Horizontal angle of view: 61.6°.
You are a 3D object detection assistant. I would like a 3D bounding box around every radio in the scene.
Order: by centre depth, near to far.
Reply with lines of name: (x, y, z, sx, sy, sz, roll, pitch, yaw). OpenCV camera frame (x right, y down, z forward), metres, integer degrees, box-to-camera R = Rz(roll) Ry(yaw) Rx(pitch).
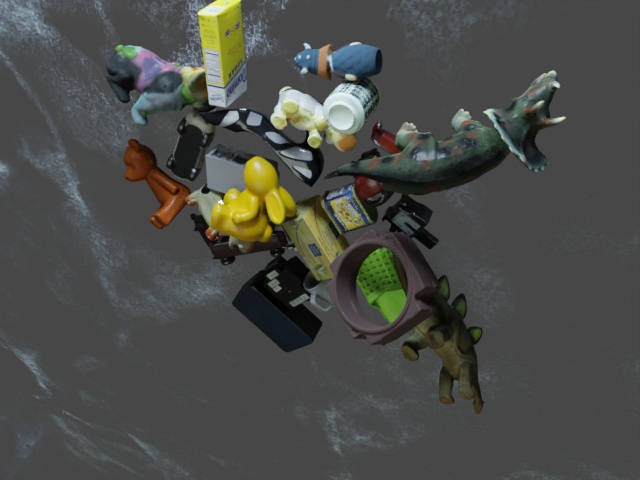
radio: (-0.119, 0.198, 1.457, 0.229, 0.073, 0.131, 44, 134, -11)

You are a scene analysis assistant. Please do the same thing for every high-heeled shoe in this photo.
high-heeled shoe: (-0.114, -0.186, 1.084, 0.249, 0.086, 0.145, 4, 96, 4)

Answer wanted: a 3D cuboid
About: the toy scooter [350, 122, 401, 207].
toy scooter: (0.120, -0.151, 1.035, 0.135, 0.075, 0.184, 46, 130, -15)

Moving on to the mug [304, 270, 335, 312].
mug: (0.022, 0.125, 1.302, 0.107, 0.109, 0.081, 39, 136, -26)

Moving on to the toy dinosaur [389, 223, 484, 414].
toy dinosaur: (0.252, 0.182, 1.159, 0.105, 0.198, 0.470, -19, 109, 36)

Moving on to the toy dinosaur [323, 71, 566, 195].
toy dinosaur: (0.204, -0.135, 0.884, 0.405, 0.192, 0.131, -22, 106, 7)

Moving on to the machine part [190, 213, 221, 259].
machine part: (-0.277, -0.010, 1.382, 0.084, 0.039, 0.138, -2, 126, 33)

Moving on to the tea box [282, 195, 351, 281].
tea box: (-0.002, -0.004, 1.206, 0.068, 0.098, 0.169, -14, 121, 36)

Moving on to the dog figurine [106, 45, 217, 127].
dog figurine: (-0.302, -0.331, 1.083, 0.219, 0.108, 0.191, -16, 116, 31)

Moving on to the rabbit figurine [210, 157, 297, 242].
rabbit figurine: (-0.133, -0.082, 1.110, 0.162, 0.122, 0.173, 28, 116, 12)

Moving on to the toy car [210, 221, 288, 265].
toy car: (-0.176, 0.006, 1.325, 0.202, 0.053, 0.089, -11, 118, 15)

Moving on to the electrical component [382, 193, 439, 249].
electrical component: (0.197, -0.037, 1.110, 0.119, 0.048, 0.075, 35, 135, -4)

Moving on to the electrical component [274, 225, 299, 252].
electrical component: (-0.061, -0.018, 1.260, 0.078, 0.045, 0.102, 1, 128, 28)

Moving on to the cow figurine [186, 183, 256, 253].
cow figurine: (-0.211, -0.054, 1.253, 0.127, 0.085, 0.195, -36, 79, 16)

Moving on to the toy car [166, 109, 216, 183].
toy car: (-0.292, -0.207, 1.214, 0.073, 0.056, 0.201, 29, 136, -6)

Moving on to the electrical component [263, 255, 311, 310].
electrical component: (-0.077, 0.103, 1.364, 0.134, 0.058, 0.115, 46, 131, -13)

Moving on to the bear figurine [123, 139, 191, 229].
bear figurine: (-0.409, -0.136, 1.285, 0.195, 0.132, 0.120, 42, 160, -19)

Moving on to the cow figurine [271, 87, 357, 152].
cow figurine: (-0.006, -0.230, 1.031, 0.167, 0.098, 0.068, 24, 128, -17)

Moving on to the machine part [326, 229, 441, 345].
machine part: (0.122, 0.094, 1.084, 0.201, 0.087, 0.201, -41, 64, 27)

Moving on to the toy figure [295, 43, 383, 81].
toy figure: (0.031, -0.313, 0.951, 0.155, 0.064, 0.057, 7, 145, 22)
